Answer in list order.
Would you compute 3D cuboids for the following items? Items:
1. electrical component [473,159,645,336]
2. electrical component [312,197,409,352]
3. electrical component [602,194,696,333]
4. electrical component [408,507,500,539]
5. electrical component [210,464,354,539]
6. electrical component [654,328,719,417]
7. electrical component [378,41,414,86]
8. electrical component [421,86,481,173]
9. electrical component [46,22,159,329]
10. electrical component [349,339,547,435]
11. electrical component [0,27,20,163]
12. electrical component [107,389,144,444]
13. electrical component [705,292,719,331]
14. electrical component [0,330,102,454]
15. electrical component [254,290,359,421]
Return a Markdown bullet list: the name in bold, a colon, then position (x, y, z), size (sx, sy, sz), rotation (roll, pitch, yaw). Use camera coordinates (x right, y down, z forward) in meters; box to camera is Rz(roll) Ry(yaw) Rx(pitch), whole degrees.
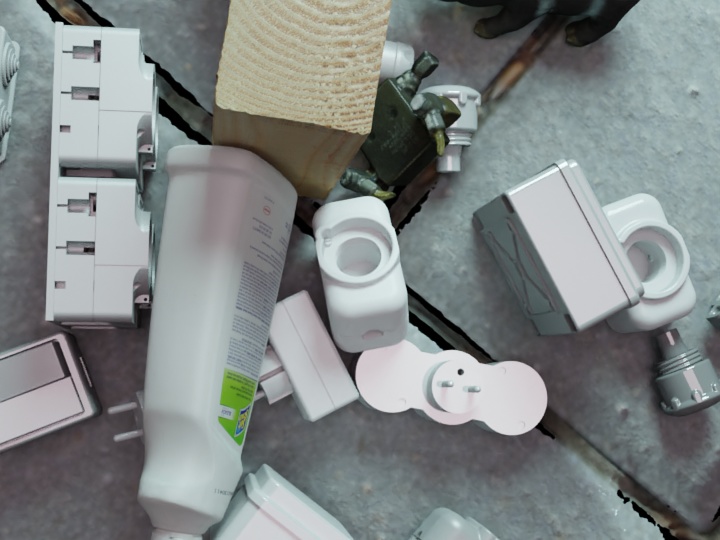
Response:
- **electrical component**: position (0.136, -0.012, 0.755), size (0.056, 0.109, 0.108), rotation (-28, 89, -8)
- **electrical component**: position (0.000, 0.000, 0.738), size (0.054, 0.059, 0.095), rotation (-10, 58, -2)
- **electrical component**: position (0.203, -0.005, 0.789), size (0.054, 0.059, 0.095), rotation (-21, 87, -10)
- **electrical component**: position (0.078, 0.213, 0.750), size (0.095, 0.054, 0.059), rotation (42, 80, -2)
- **electrical component**: position (-0.051, 0.175, 0.705), size (0.078, 0.113, 0.057), rotation (39, 81, -3)
- **electrical component**: position (0.238, 0.074, 0.794), size (0.048, 0.048, 0.062), rotation (-20, 81, -10)
- **electrical component**: position (0.007, -0.153, 0.788), size (0.061, 0.035, 0.035), rotation (8, 83, -5)
- **electrical component**: position (0.065, -0.102, 0.787), size (0.048, 0.048, 0.062), rotation (0, 92, -9)
- **electrical component**: position (-0.168, -0.056, 0.715), size (0.060, 0.105, 0.186), rotation (1, 84, -8)
- **electrical component**: position (0.064, 0.082, 0.752), size (0.138, 0.074, 0.052), rotation (12, 82, -7)
- **electrical component**: position (-0.286, -0.125, 0.734), size (0.100, 0.048, 0.099), rotation (6, 83, -8)
- **electrical component**: position (-0.131, 0.096, 0.732), size (0.079, 0.044, 0.077), rotation (-12, 86, -22)
- **electrical component**: position (0.307, 0.026, 0.803), size (0.057, 0.058, 0.078), rotation (42, 80, 1)
- **electrical component**: position (-0.228, 0.085, 0.714), size (0.096, 0.061, 0.061), rotation (-21, 87, -10)
- **electrical component**: position (-0.055, 0.068, 0.749), size (0.076, 0.047, 0.083), rotation (-26, 88, -10)
